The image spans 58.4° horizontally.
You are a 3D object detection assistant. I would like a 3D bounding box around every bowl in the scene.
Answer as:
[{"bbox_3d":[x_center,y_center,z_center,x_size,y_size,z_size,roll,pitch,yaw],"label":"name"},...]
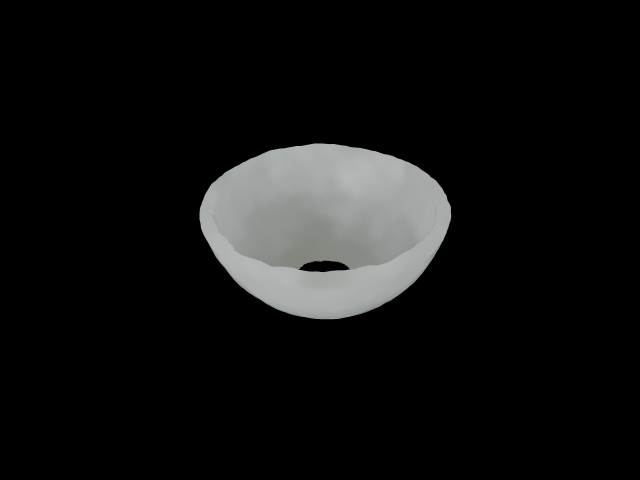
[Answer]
[{"bbox_3d":[0.004,0.001,0.400,0.167,0.075,0.167,0,36,0],"label":"bowl"}]
